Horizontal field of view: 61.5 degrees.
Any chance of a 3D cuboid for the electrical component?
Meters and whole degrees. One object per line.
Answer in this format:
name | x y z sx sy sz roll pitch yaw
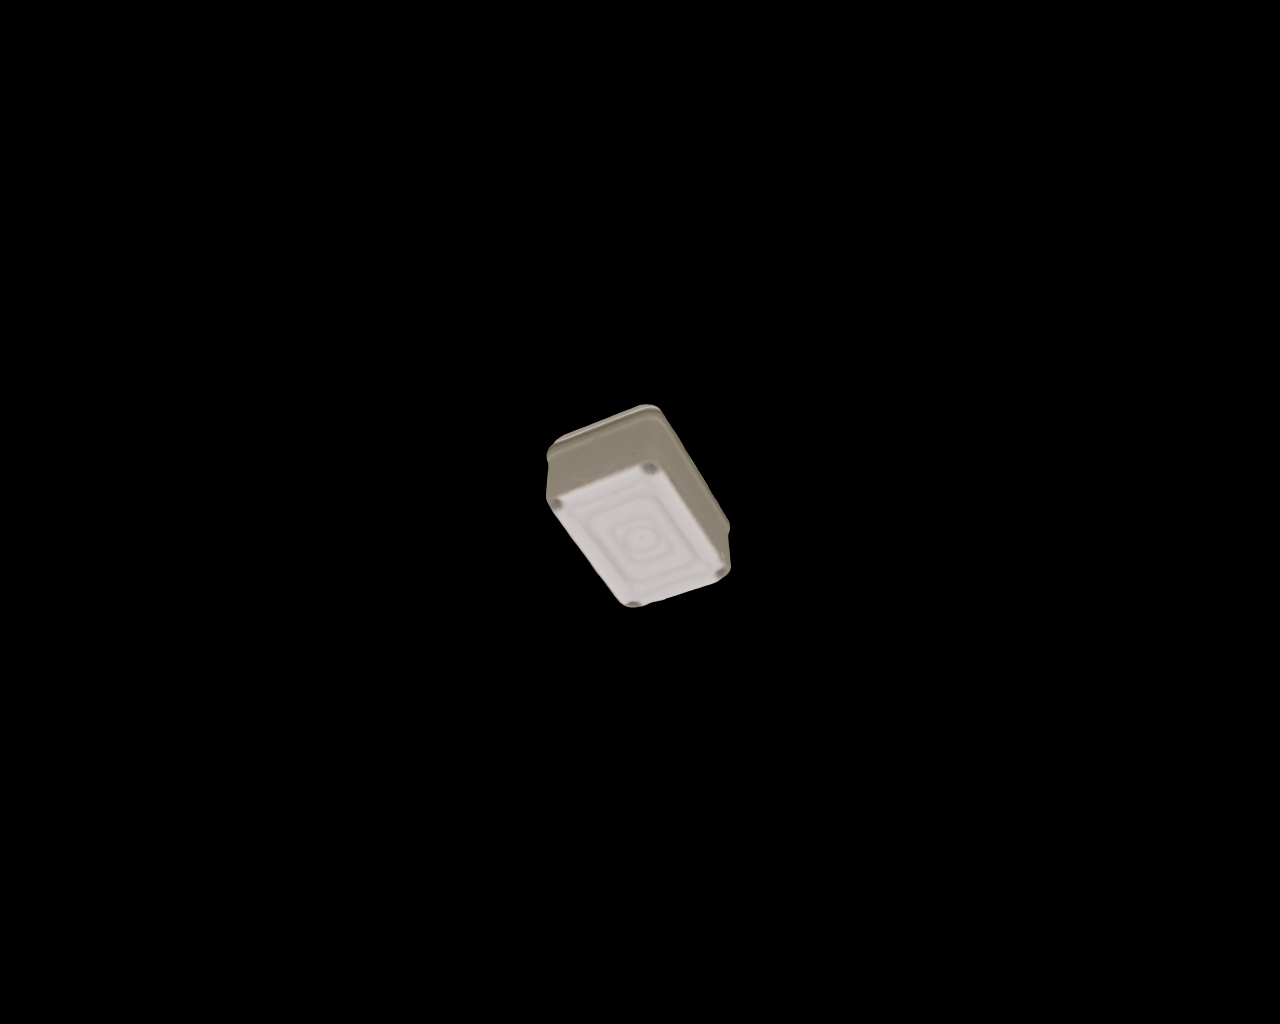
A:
electrical component | 0.001 -0.003 0.650 0.078 0.057 0.113 -20 -50 17
